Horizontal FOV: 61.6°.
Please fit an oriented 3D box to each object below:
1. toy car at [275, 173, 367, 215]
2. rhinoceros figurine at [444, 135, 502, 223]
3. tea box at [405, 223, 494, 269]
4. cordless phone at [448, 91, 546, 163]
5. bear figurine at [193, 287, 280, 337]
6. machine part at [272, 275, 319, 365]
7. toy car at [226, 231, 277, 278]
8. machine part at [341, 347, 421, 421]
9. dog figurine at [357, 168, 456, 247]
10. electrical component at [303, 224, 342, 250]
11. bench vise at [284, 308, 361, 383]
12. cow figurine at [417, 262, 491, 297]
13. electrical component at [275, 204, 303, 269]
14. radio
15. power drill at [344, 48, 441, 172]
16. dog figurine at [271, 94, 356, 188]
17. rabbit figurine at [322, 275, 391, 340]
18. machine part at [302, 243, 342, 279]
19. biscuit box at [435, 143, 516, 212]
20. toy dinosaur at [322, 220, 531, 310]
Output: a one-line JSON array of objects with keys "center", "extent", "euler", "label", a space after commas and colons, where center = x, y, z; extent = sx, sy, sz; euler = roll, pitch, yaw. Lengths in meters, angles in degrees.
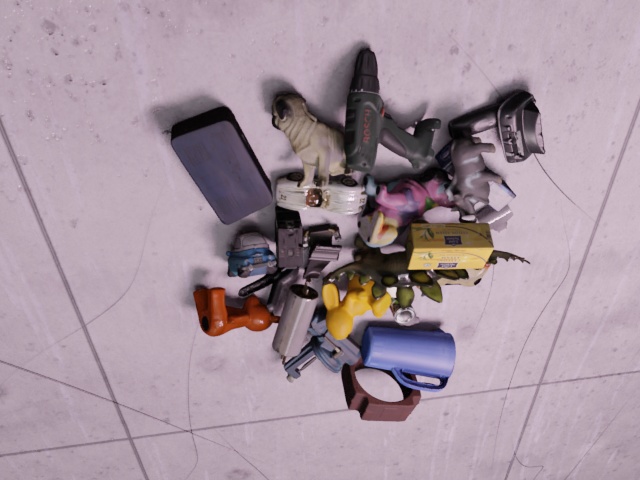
[{"center": [0.002, -0.098, 1.176], "extent": [0.202, 0.056, 0.073], "euler": [6, 127, 1], "label": "toy car"}, {"center": [0.314, -0.124, 1.123], "extent": [0.112, 0.073, 0.190], "euler": [-19, 119, -11], "label": "rhinoceros figurine"}, {"center": [0.276, 0.014, 1.161], "extent": [0.170, 0.068, 0.098], "euler": [-2, 149, 1], "label": "tea box"}, {"center": [0.380, -0.225, 1.158], "extent": [0.184, 0.089, 0.146], "euler": [-14, 130, 16], "label": "cordless phone"}, {"center": [-0.200, 0.173, 1.341], "extent": [0.196, 0.120, 0.132], "euler": [-7, 88, -36], "label": "bear figurine"}, {"center": [-0.062, 0.198, 1.327], "extent": [0.079, 0.079, 0.243], "euler": [11, 109, -17], "label": "machine part"}, {"center": [-0.159, 0.031, 1.224], "extent": [0.109, 0.162, 0.103], "euler": [-9, 90, -16], "label": "toy car"}, {"center": [0.168, 0.404, 1.509], "extent": [0.201, 0.202, 0.087], "euler": [6, 129, -15], "label": "machine part"}, {"center": [0.207, -0.071, 1.208], "extent": [0.219, 0.109, 0.191], "euler": [3, 106, -17], "label": "dog figurine"}, {"center": [-0.001, -0.003, 1.269], "extent": [0.102, 0.045, 0.078], "euler": [-3, 126, -7], "label": "electrical component"}, {"center": [-0.014, 0.293, 1.446], "extent": [0.240, 0.129, 0.223], "euler": [-41, 124, 12], "label": "bench vise"}, {"center": [0.322, 0.081, 1.369], "extent": [0.195, 0.086, 0.127], "euler": [4, 121, -15], "label": "cow figurine"}, {"center": [-0.072, -0.003, 1.213], "extent": [0.058, 0.115, 0.134], "euler": [-2, 126, -6], "label": "electrical component"}, {"center": [-0.196, -0.151, 1.108], "extent": [0.131, 0.073, 0.229], "euler": [-23, 129, 6], "label": "radio"}, {"center": [0.142, -0.237, 1.066], "extent": [0.207, 0.086, 0.232], "euler": [14, 87, -36], "label": "power drill"}, {"center": [0.001, -0.218, 1.087], "extent": [0.172, 0.121, 0.190], "euler": [-31, 111, -38], "label": "dog figurine"}, {"center": [0.074, 0.161, 1.331], "extent": [0.162, 0.122, 0.173], "euler": [39, 87, 7], "label": "rabbit figurine"}, {"center": [-0.001, 0.050, 1.288], "extent": [0.084, 0.039, 0.138], "euler": [-1, 149, -26], "label": "machine part"}, {"center": [0.352, -0.143, 1.212], "extent": [0.202, 0.063, 0.059], "euler": [31, 116, -28], "label": "biscuit box"}, {"center": [0.235, 0.058, 1.258], "extent": [0.472, 0.199, 0.104], "euler": [-14, 136, 3], "label": "toy dinosaur"}]
